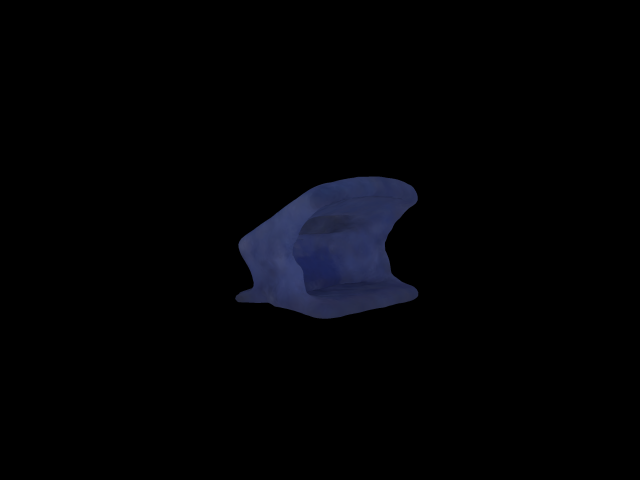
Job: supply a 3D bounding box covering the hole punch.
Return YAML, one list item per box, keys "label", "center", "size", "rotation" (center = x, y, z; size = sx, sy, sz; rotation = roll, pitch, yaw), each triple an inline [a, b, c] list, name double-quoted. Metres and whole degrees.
- label: "hole punch"
  center: [0.004, 0.001, 0.400]
  size: [0.109, 0.091, 0.100]
  rotation: [-6, 9, -42]
